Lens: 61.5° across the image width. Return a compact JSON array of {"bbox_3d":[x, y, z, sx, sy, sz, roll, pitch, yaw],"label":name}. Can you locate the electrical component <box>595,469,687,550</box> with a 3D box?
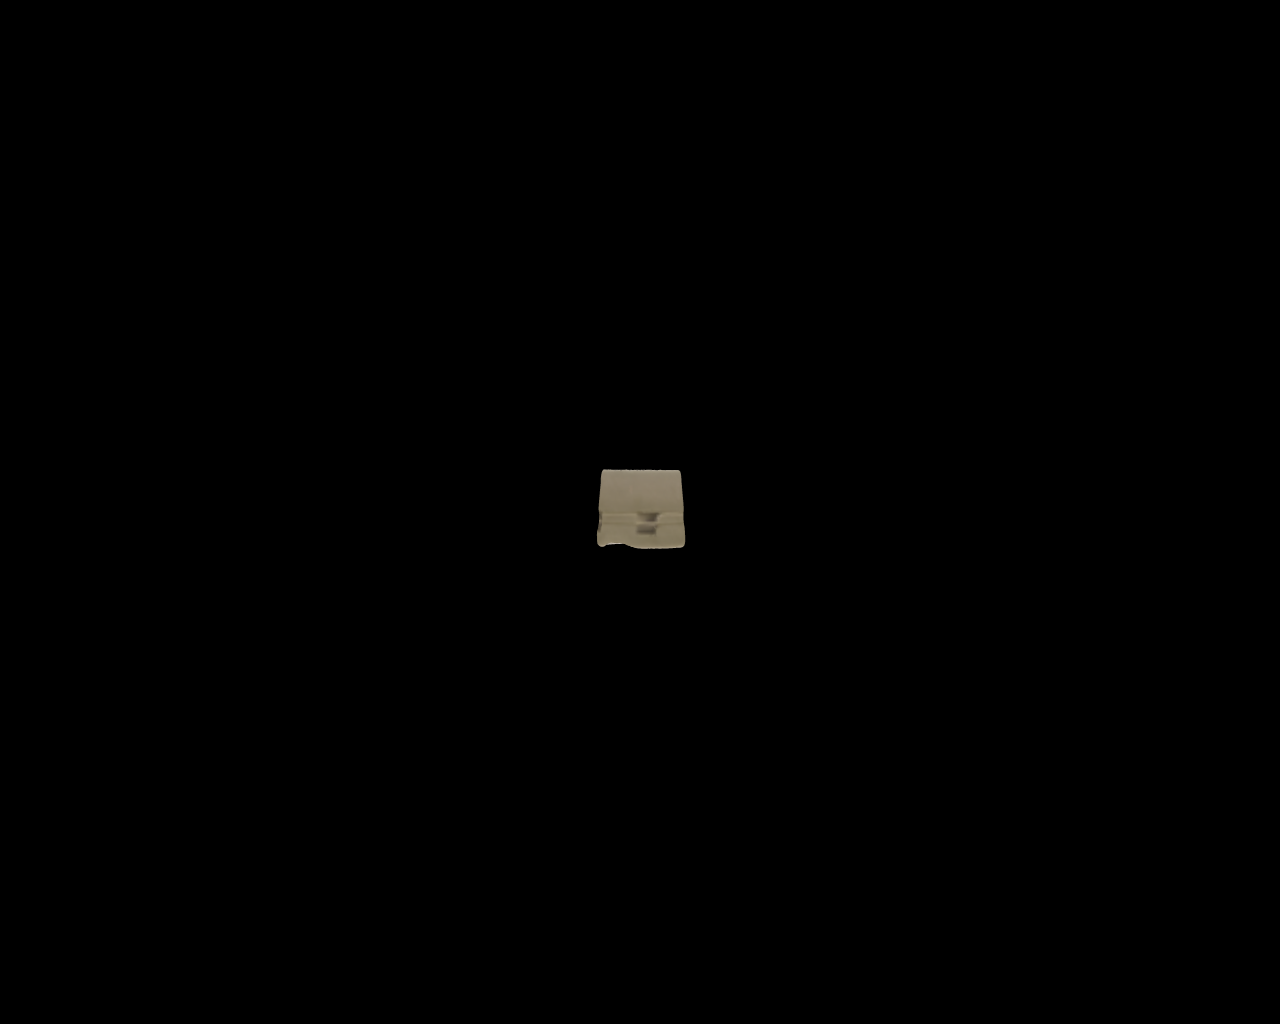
[{"bbox_3d":[0.001,-0.003,0.650,0.055,0.047,0.055,0,2,0],"label":"electrical component"}]
